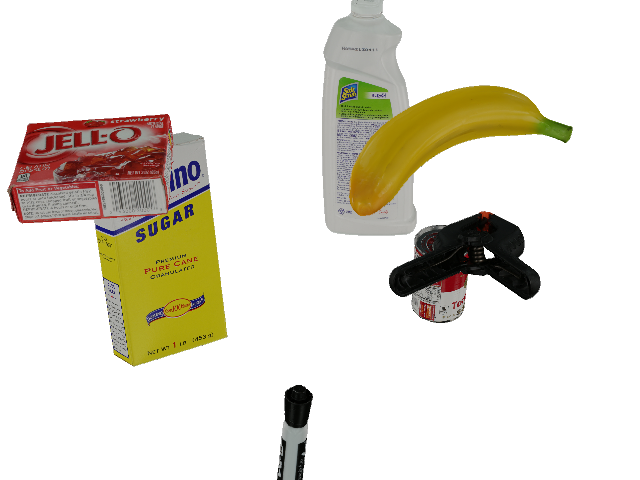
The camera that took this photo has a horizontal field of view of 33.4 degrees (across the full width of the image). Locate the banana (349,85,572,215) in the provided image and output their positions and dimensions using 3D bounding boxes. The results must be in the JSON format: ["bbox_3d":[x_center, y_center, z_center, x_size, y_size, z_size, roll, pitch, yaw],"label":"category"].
[{"bbox_3d":[0.084,-0.070,0.723,0.197,0.037,0.070,-22,43,-31],"label":"banana"}]

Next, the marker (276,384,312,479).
[{"bbox_3d":[-0.019,0.149,0.739,0.020,0.121,0.020,5,32,-3],"label":"marker"}]

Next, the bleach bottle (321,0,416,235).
[{"bbox_3d":[0.053,-0.128,1.087,0.102,0.251,0.068,0,30,0],"label":"bleach bottle"}]

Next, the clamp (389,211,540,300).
[{"bbox_3d":[0.141,0.013,0.912,0.120,0.039,0.171,9,24,22],"label":"clamp"}]

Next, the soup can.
[{"bbox_3d":[0.146,0.042,1.301,0.068,0.102,0.068,0,37,0],"label":"soup can"}]

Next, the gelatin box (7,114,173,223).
[{"bbox_3d":[-0.134,-0.044,0.633,0.089,0.030,0.073,-3,35,-2],"label":"gelatin box"}]

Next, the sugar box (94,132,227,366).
[{"bbox_3d":[-0.134,0.006,0.881,0.093,0.176,0.048,-16,21,-32],"label":"sugar box"}]
